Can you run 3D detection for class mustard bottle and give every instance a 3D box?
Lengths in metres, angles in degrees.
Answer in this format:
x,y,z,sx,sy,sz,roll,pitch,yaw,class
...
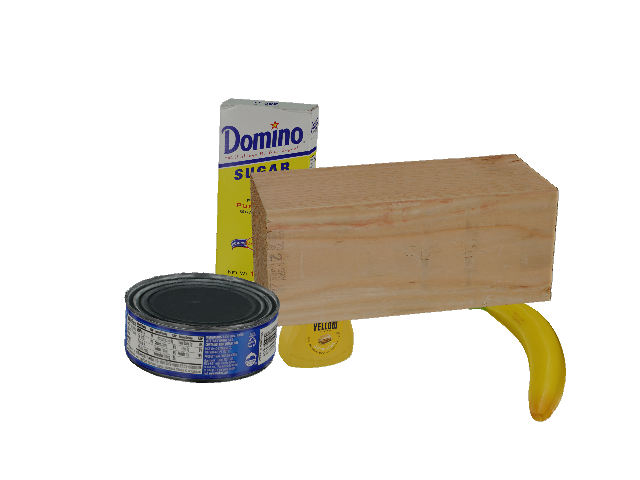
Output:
x,y,z,sx,sy,sz,roll,pitch,yaw,class
0.001,0.066,1.350,0.096,0.192,0.058,-5,26,-20,mustard bottle

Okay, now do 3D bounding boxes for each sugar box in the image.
x,y,z,sx,sy,sz,roll,pitch,yaw,class
-0.053,-0.048,1.050,0.093,0.176,0.048,5,17,10,sugar box

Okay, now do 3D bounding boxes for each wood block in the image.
x,y,z,sx,sy,sz,roll,pitch,yaw,class
0.057,-0.002,0.780,0.206,0.090,0.091,-5,21,-10,wood block

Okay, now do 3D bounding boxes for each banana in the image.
x,y,z,sx,sy,sz,roll,pitch,yaw,class
0.221,0.116,1.135,0.069,0.037,0.198,-26,35,1,banana

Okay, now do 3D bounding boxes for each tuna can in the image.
x,y,z,sx,sy,sz,roll,pitch,yaw,class
-0.066,0.048,0.595,0.086,0.034,0.086,4,17,-2,tuna can
